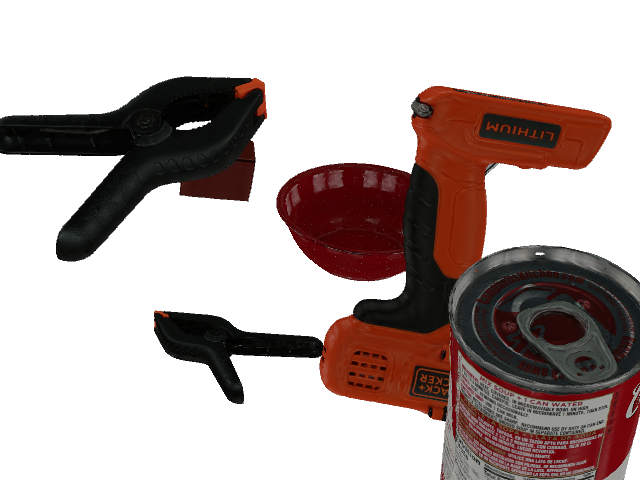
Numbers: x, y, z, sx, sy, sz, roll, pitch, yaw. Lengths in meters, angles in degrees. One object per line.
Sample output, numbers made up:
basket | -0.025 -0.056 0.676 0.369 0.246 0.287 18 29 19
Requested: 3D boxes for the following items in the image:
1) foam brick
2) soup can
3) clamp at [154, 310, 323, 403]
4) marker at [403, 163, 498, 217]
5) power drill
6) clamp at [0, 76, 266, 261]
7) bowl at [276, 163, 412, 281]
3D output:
foam brick | -0.112 -0.080 1.166 0.078 0.051 0.053 5 29 -6
soup can | 0.077 0.062 0.378 0.068 0.102 0.068 -1 39 1
clamp | -0.123 0.129 1.262 0.210 0.036 0.164 14 23 25
marker | 0.103 -0.044 0.784 0.121 0.020 0.020 -40 22 -28
power drill | 0.104 0.015 0.596 0.184 0.188 0.057 10 10 -5
clamp | -0.116 -0.063 0.656 0.171 0.120 0.039 -31 -27 -28
bowl | 0.039 -0.010 0.982 0.162 0.055 0.162 3 32 -2
